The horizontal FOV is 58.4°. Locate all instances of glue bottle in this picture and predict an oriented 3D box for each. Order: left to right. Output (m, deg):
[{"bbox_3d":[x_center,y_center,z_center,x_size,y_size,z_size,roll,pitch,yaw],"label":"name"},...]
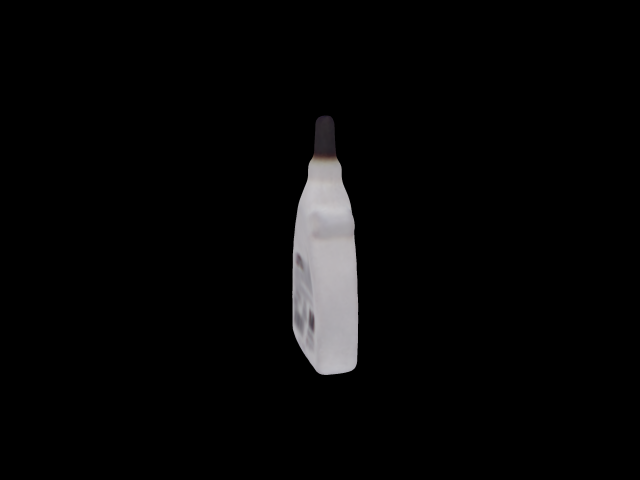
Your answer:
[{"bbox_3d":[0.004,0.001,0.400,0.037,0.173,0.078,-6,19,-16],"label":"glue bottle"}]
